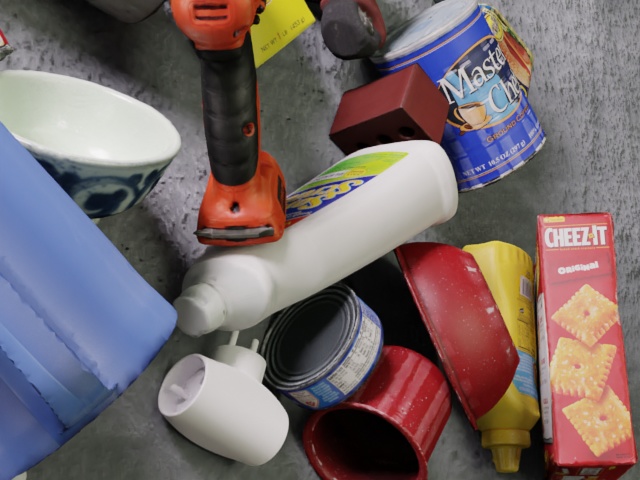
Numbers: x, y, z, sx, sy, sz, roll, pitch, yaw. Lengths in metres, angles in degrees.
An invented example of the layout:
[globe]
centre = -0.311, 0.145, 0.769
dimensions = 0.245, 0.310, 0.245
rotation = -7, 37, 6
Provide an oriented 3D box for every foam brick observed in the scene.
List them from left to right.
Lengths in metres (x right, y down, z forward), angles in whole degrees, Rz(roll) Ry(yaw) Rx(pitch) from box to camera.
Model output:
[foam brick]
centre = 0.057, -0.098, 0.864
dimensions = 0.053, 0.078, 0.051
rotation = 44, 47, -31

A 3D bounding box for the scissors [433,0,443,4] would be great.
[scissors]
centre = 0.084, -0.283, 0.968
dimensions = 0.201, 0.016, 0.096
rotation = 43, 37, -53

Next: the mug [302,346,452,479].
[mug]
centre = 0.046, 0.140, 0.773
dimensions = 0.081, 0.093, 0.117
rotation = -51, 147, -50

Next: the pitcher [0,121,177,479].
[pitcher]
centre = -0.186, -0.009, 0.497
dimensions = 0.242, 0.149, 0.144
rotation = 52, 31, -15

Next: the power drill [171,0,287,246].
[power drill]
centre = -0.055, -0.105, 0.678
dimensions = 0.184, 0.057, 0.188
rotation = -85, 172, -62

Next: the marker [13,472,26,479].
[marker]
centre = -0.204, 0.112, 0.537
dimensions = 0.120, 0.020, 0.020
rotation = 24, 60, -43

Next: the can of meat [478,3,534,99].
[can of meat]
centre = 0.160, -0.164, 1.023
dimensions = 0.102, 0.058, 0.084
rotation = 44, 46, -32

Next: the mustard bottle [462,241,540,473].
[mustard bottle]
centre = 0.158, 0.104, 0.925
dimensions = 0.096, 0.058, 0.191
rotation = 32, 53, -58

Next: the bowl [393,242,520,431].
[bowl]
centre = 0.111, 0.062, 0.826
dimensions = 0.162, 0.055, 0.162
rotation = -25, 90, -84

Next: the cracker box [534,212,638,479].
[cracker box]
centre = 0.230, 0.102, 0.944
dimensions = 0.164, 0.072, 0.213
rotation = 64, 25, -69

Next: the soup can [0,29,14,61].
[soup can]
centre = -0.218, -0.131, 0.565
dimensions = 0.068, 0.069, 0.102
rotation = -40, 107, -48

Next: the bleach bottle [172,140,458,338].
[bleach bottle]
centre = -0.005, 0.001, 0.739
dimensions = 0.250, 0.103, 0.068
rotation = -34, 113, -49

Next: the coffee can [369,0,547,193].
[coffee can]
centre = 0.120, -0.126, 0.926
dimensions = 0.140, 0.103, 0.102
rotation = 58, 42, -18

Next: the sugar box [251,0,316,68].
[sugar box]
centre = -0.081, -0.211, 0.768
dimensions = 0.176, 0.048, 0.093
rotation = 60, 42, -18

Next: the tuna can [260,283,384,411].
[tuna can]
centre = 0.001, 0.074, 0.735
dimensions = 0.033, 0.086, 0.086
rotation = 43, 49, -33
